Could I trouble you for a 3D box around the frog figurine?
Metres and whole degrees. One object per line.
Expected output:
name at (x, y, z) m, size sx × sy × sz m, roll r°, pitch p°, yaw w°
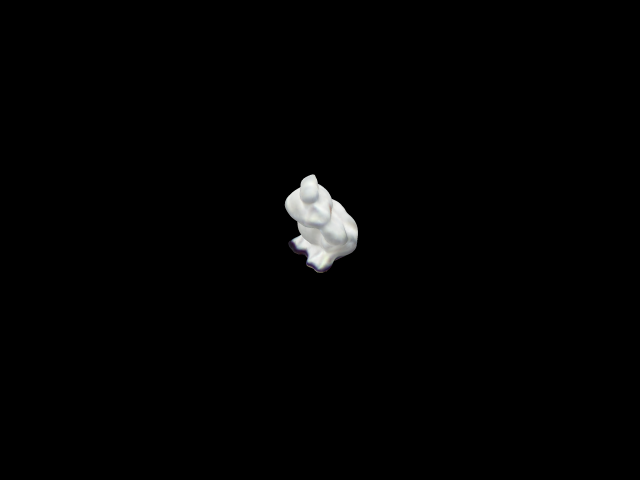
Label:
frog figurine at (0.003, -0.043, 0.850) m, size 0.123 × 0.156 × 0.140 m, roll -6°, pitch 33°, yaw -9°
